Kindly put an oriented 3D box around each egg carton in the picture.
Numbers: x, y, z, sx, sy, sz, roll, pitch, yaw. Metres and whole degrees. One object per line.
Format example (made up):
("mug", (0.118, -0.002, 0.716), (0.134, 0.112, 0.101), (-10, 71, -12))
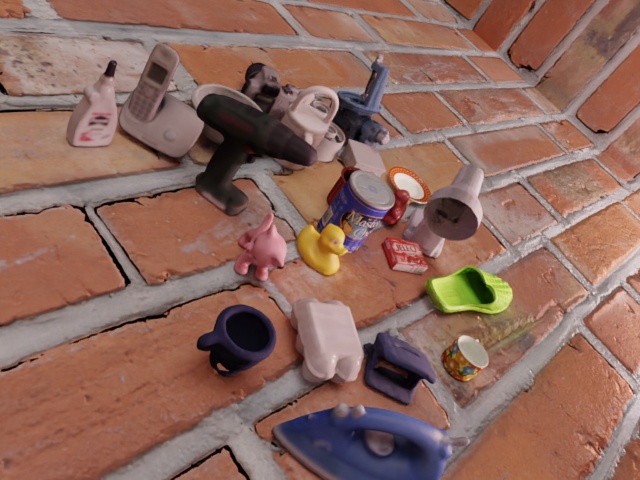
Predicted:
("egg carton", (0.009, 0.164, 0.940), (0.107, 0.069, 0.150), (10, 45, -31))

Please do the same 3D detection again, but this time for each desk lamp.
("desk lamp", (0.279, -0.062, 1.275), (0.118, 0.213, 0.203), (35, 37, -3))

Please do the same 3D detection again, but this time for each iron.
("iron", (0.076, 0.281, 0.809), (0.259, 0.141, 0.118), (24, 39, -16))

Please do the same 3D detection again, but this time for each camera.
("camera", (-0.122, -0.367, 1.373), (0.144, 0.100, 0.136), (12, 43, -29))

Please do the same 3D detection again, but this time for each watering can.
("watering can", (-0.034, -0.261, 1.253), (0.101, 0.194, 0.172), (-1, 51, -39))

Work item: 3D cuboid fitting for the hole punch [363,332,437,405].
("hole punch", (0.137, 0.206, 0.978), (0.109, 0.091, 0.101), (28, 38, -11))

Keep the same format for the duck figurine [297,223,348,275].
("duck figurine", (0.010, 0.004, 1.096), (0.104, 0.086, 0.078), (49, 39, 16))

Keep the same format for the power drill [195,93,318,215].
("power drill", (-0.137, -0.149, 1.041), (0.229, 0.208, 0.076), (37, 37, 1))

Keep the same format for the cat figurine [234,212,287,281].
("cat figurine", (-0.094, 0.007, 0.984), (0.067, 0.117, 0.127), (21, 40, -20))

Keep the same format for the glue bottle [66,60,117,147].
("glue bottle", (-0.373, -0.233, 0.971), (0.078, 0.173, 0.037), (-15, 60, -46))

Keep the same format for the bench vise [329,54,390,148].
("bench vise", (0.133, -0.340, 1.448), (0.207, 0.219, 0.122), (47, 38, 14))

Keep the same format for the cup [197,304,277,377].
("cup", (-0.131, 0.155, 0.816), (0.118, 0.095, 0.091), (-4, 53, -41))

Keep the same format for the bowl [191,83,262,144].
("bowl", (-0.201, -0.250, 1.207), (0.168, 0.074, 0.167), (22, 40, -19))

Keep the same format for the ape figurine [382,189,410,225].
("ape figurine", (0.170, -0.081, 1.309), (0.076, 0.092, 0.077), (14, 42, -27))

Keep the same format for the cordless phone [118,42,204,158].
("cordless phone", (-0.278, -0.257, 1.062), (0.148, 0.185, 0.094), (28, 38, -11))
